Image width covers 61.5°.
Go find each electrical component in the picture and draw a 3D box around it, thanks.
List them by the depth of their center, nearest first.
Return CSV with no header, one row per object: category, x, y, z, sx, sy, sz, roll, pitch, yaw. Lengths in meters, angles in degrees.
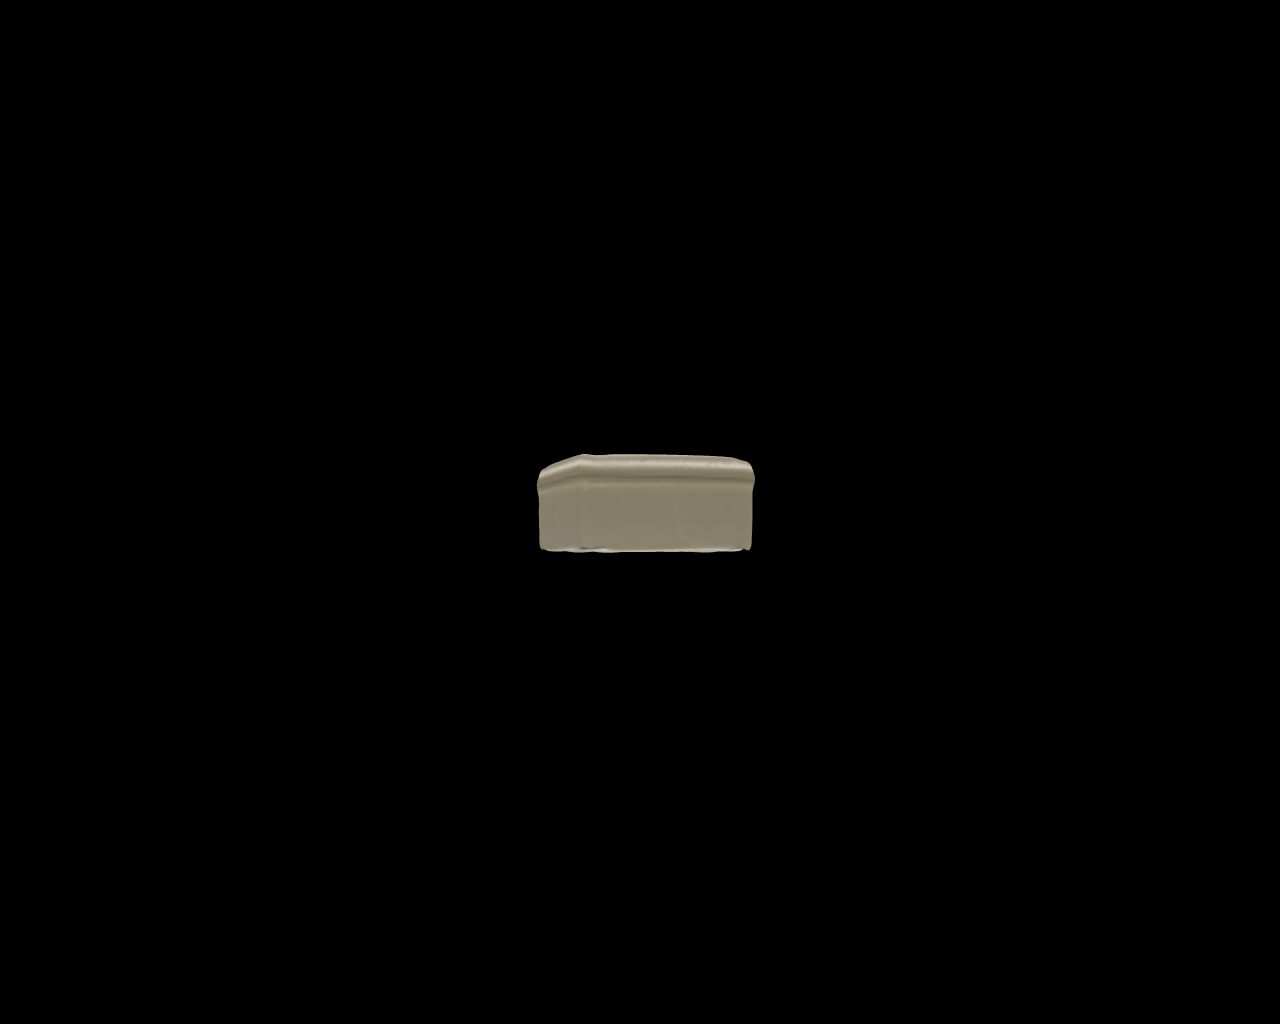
electrical component,0.001,-0.003,0.650,0.109,0.056,0.108,1,-2,-19
